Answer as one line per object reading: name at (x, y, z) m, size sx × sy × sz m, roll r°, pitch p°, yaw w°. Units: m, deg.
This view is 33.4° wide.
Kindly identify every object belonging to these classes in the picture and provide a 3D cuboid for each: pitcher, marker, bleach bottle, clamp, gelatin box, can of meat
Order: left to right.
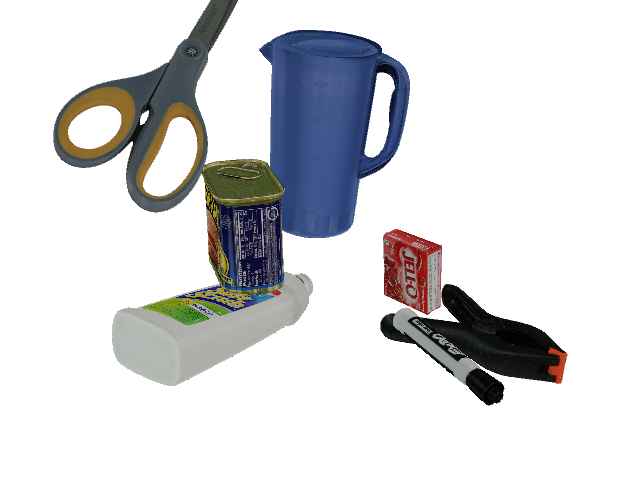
bleach bottle at (-0.102, 0.081, 1.171) m, size 0.103 × 0.068 × 0.250 m, roll 19°, pitch 25°, yaw 33°
can of meat at (-0.063, -0.012, 0.874) m, size 0.057 × 0.084 × 0.102 m, roll -7°, pitch 22°, yaw -13°
pitcher at (0.008, -0.129, 1.312) m, size 0.144 × 0.243 × 0.149 m, roll -9°, pitch 27°, yaw -29°
gelatin box at (0.113, 0.038, 1.320) m, size 0.030 × 0.089 × 0.073 m, roll -26°, pitch 35°, yaw -37°
marker at (0.093, 0.084, 0.783) m, size 0.020 × 0.020 × 0.121 m, roll 0°, pitch 24°, yaw -32°
clamp at (0.155, 0.086, 1.006) m, size 0.172 × 0.039 × 0.120 m, roll 19°, pitch 32°, yaw 25°

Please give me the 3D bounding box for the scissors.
scissors at (-0.098, -0.107, 0.636) m, size 0.096 × 0.201 × 0.016 m, roll 9°, pitch -30°, yaw -5°
